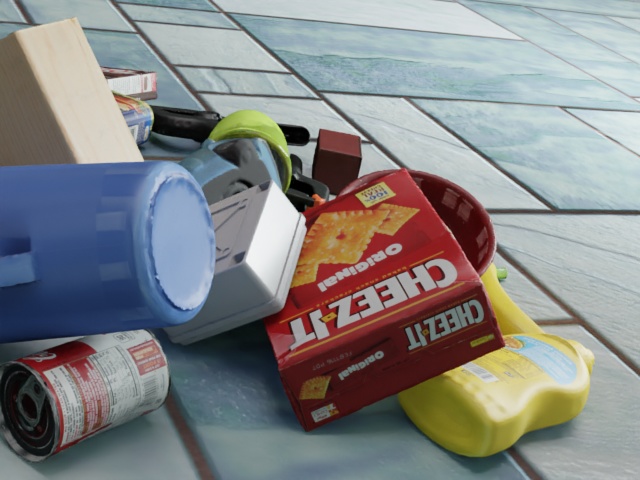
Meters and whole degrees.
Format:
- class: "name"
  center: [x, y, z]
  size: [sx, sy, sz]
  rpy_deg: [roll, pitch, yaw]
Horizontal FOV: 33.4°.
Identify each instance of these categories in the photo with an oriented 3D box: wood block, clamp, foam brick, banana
- class: "wood block"
  center: [-0.211, -0.066, 0.880]
  size: [0.091, 0.206, 0.090]
  rpy_deg: [-20, 10, 27]
- class: "clamp"
  center: [-0.132, -0.130, 1.248]
  size: [0.210, 0.036, 0.164]
  rpy_deg: [12, 13, 14]
- class: "clamp"
  center: [-0.035, -0.062, 1.174]
  size: [0.120, 0.039, 0.172]
  rpy_deg: [-14, 33, -36]
- class: "foam brick"
  center: [0.019, -0.090, 1.245]
  size: [0.051, 0.053, 0.078]
  rpy_deg: [11, 23, -4]
- class: "banana"
  center: [0.172, 0.060, 1.008]
  size: [0.069, 0.037, 0.198]
  rpy_deg: [6, 25, -10]

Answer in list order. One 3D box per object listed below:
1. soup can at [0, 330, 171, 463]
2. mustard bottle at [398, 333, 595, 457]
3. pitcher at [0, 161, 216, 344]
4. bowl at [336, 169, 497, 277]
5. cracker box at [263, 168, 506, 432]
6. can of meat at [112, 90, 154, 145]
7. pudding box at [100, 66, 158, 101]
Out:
- class: "soup can"
  center: [-0.159, 0.101, 0.722]
  size: [0.069, 0.068, 0.102]
  rpy_deg: [28, 28, 31]
- class: "mustard bottle"
  center: [0.159, 0.115, 0.858]
  size: [0.191, 0.058, 0.096]
  rpy_deg: [-11, 28, -41]
- class: "pitcher"
  center: [-0.203, 0.011, 0.720]
  size: [0.243, 0.145, 0.149]
  rpy_deg: [-4, 52, 21]
- class: "bowl"
  center: [0.085, 0.006, 1.024]
  size: [0.162, 0.055, 0.162]
  rpy_deg: [4, 49, -4]
- class: "cracker box"
  center: [0.032, 0.038, 0.862]
  size: [0.164, 0.072, 0.214]
  rpy_deg: [-24, 28, 0]
- class: "can of meat"
  center: [-0.252, -0.136, 1.210]
  size: [0.102, 0.057, 0.083]
  rpy_deg: [22, 24, 21]
- class: "pudding box"
  center: [-0.270, -0.191, 1.315]
  size: [0.114, 0.039, 0.089]
  rpy_deg: [14, 22, 34]
